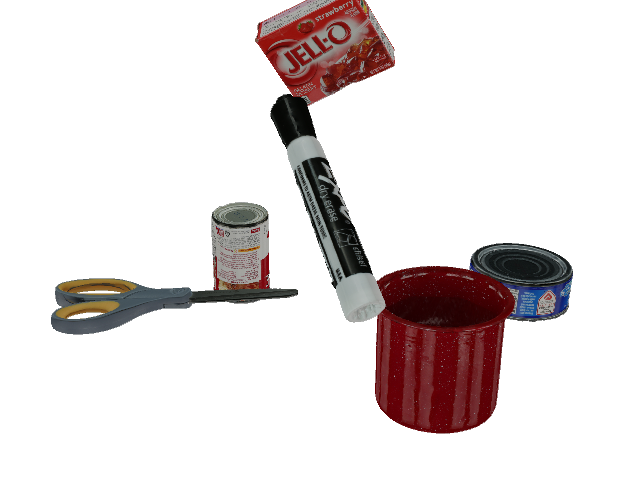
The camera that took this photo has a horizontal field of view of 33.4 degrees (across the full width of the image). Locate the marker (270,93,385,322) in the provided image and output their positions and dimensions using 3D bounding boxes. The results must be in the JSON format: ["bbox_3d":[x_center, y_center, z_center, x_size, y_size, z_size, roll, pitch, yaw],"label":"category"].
[{"bbox_3d":[0.001,-0.019,0.495,0.020,0.121,0.020,-16,-27,-9],"label":"marker"}]

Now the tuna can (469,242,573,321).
[{"bbox_3d":[0.165,0.033,0.887,0.086,0.034,0.086,3,23,-1],"label":"tuna can"}]

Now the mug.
[{"bbox_3d":[0.078,0.067,0.712,0.093,0.081,0.117,1,23,1],"label":"mug"}]

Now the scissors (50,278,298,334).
[{"bbox_3d":[-0.127,0.054,0.857,0.202,0.016,0.096,3,22,14],"label":"scissors"}]

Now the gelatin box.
[{"bbox_3d":[0.004,-0.154,0.845,0.089,0.073,0.030,-22,36,20],"label":"gelatin box"}]

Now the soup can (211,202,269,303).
[{"bbox_3d":[-0.094,0.014,1.260,0.068,0.102,0.068,0,25,0],"label":"soup can"}]
